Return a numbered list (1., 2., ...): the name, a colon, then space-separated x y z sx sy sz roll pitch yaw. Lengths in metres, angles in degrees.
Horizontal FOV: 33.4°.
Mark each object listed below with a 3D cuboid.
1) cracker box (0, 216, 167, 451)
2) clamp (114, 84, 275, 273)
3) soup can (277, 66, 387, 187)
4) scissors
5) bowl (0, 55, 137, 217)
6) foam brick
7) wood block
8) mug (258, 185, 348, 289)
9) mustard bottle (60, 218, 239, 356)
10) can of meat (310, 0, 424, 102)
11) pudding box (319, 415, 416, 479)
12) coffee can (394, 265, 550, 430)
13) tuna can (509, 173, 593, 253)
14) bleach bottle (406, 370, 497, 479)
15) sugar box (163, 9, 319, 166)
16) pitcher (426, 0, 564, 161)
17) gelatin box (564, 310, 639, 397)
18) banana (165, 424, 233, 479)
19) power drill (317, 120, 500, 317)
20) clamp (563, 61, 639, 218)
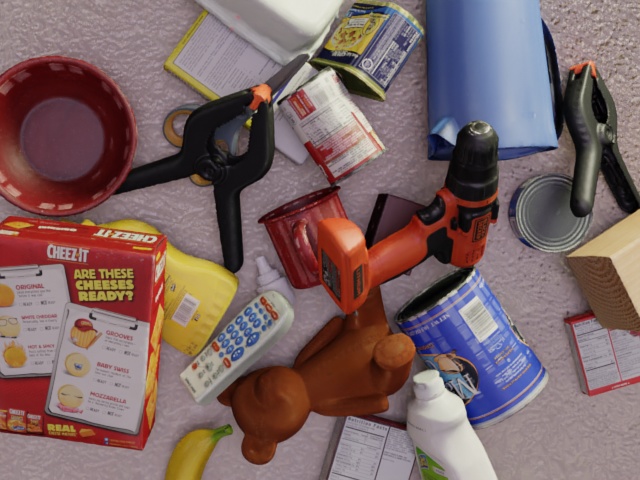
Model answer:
1. cracker box: -0.242 0.093 1.058 0.164 0.072 0.214 7 110 1
2. clamp: -0.117 -0.077 1.074 0.164 0.036 0.210 28 123 -3
3. soup can: 0.011 -0.113 1.066 0.068 0.068 0.102 -35 95 -3
4. scissors: -0.094 -0.137 1.071 0.096 0.016 0.202 39 125 5
5. bowl: -0.266 -0.104 1.090 0.162 0.055 0.162 0 92 -5
6. foam brick: 0.078 -0.007 1.129 0.051 0.053 0.078 18 90 -6
7. wood block: 0.377 0.004 1.121 0.206 0.090 0.091 -31 98 -15
8. mug: -0.007 0.001 1.092 0.093 0.117 0.081 -22 99 7
9. mustard bottle: -0.186 0.034 1.100 0.191 0.058 0.096 31 106 -6
10. can of meat: 0.049 -0.196 1.094 0.057 0.102 0.084 36 86 -32
11. pudding box: 0.051 0.245 1.144 0.090 0.039 0.113 17 89 -7
12. coffee can: 0.158 0.112 1.116 0.103 0.103 0.140 -35 95 -3
13. tuna can: 0.248 -0.029 1.154 0.086 0.034 0.086 0 92 -6
14. bleach bottle: 0.147 0.252 1.099 0.068 0.103 0.251 -27 109 -28
15. sugar box: -0.065 -0.164 1.113 0.176 0.048 0.093 37 87 -9
16. pitcher: 0.177 -0.202 1.102 0.145 0.149 0.243 -4 90 10
17. gelatin box: 0.314 0.119 1.169 0.073 0.030 0.089 -16 94 -3
18. banana: -0.138 0.281 1.117 0.037 0.070 0.198 4 98 -43
19. power drill: 0.090 -0.017 1.023 0.187 0.184 0.057 -23 50 -18
20. clamp: 0.301 -0.103 1.143 0.120 0.039 0.171 9 77 -49
